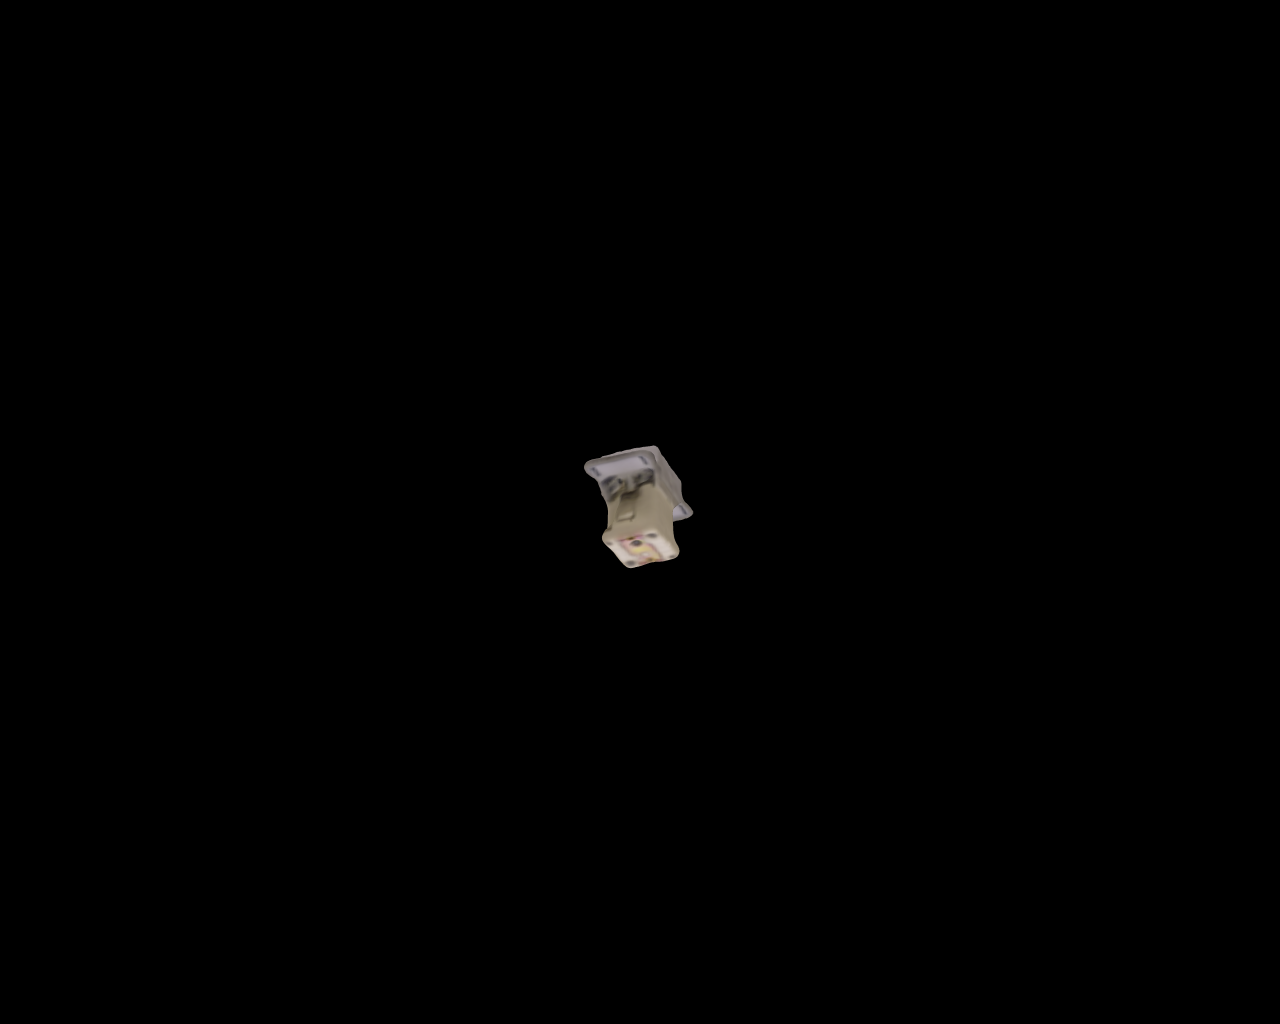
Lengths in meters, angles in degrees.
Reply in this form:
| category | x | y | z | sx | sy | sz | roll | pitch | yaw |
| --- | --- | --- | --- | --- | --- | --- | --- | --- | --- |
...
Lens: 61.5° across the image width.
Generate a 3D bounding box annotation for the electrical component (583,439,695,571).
| category | x | y | z | sx | sy | sz | roll | pitch | yaw |
| --- | --- | --- | --- | --- | --- | --- | --- | --- | --- |
| electrical component | 0.001 | -0.003 | 0.650 | 0.042 | 0.064 | 0.081 | -12 | -33 | 19 |
